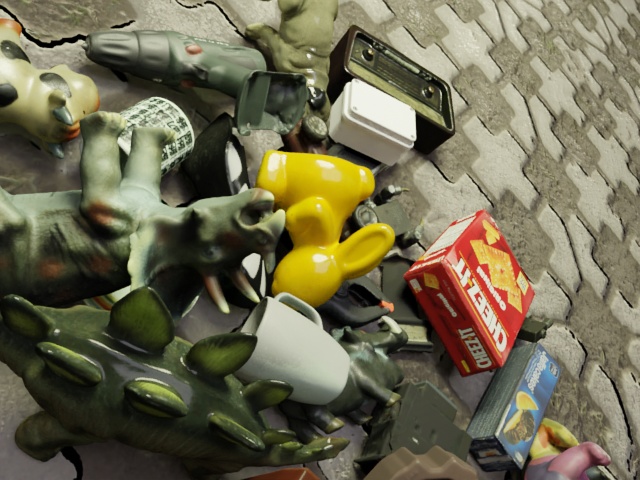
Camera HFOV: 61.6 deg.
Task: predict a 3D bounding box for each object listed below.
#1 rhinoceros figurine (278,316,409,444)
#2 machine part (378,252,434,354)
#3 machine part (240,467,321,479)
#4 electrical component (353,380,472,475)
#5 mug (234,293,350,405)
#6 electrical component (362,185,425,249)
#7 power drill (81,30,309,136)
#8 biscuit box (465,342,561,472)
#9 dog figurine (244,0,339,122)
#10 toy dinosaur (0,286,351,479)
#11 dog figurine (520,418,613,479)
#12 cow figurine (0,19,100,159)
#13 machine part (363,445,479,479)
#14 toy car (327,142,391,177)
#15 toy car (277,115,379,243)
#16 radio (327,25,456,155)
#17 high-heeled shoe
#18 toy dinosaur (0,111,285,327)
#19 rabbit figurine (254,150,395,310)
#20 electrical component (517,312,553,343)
[{"bbox_3d":[0.033,0.155,0.620,0.190,0.073,0.112,-20,65,-37],"label":"rhinoceros figurine"},{"bbox_3d":[0.116,0.087,0.739,0.084,0.039,0.139,3,65,-26],"label":"machine part"},{"bbox_3d":[0.001,0.284,0.431,0.201,0.201,0.087,47,44,-5],"label":"machine part"},{"bbox_3d":[0.116,0.238,0.640,0.115,0.058,0.134,43,49,-12],"label":"electrical component"},{"bbox_3d":[-0.025,0.109,0.535,0.107,0.080,0.110,33,34,-11],"label":"mug"},{"bbox_3d":[0.110,-0.035,0.796,0.078,0.045,0.102,-12,73,-41],"label":"electrical component"},{"bbox_3d":[-0.132,-0.192,0.641,0.208,0.085,0.232,28,26,35],"label":"power drill"},{"bbox_3d":[0.275,0.229,0.758,0.059,0.063,0.203,52,48,-3],"label":"biscuit box"},{"bbox_3d":[-0.011,-0.266,0.759,0.121,0.172,0.190,-10,65,-28],"label":"dog figurine"},{"bbox_3d":[-0.157,0.107,0.419,0.471,0.198,0.105,25,50,-25],"label":"toy dinosaur"},{"bbox_3d":[0.277,0.346,0.675,0.219,0.191,0.108,-40,96,-8],"label":"dog figurine"},{"bbox_3d":[-0.316,-0.150,0.523,0.195,0.085,0.127,0,60,-39],"label":"cow figurine"},{"bbox_3d":[0.108,0.303,0.551,0.179,0.056,0.179,0,88,-11],"label":"machine part"},{"bbox_3d":[0.066,-0.126,0.810,0.073,0.056,0.202,46,46,3],"label":"toy car"},{"bbox_3d":[0.004,-0.067,0.708,0.053,0.089,0.202,-20,80,-42],"label":"toy car"},{"bbox_3d":[0.120,-0.251,0.905,0.229,0.073,0.131,24,53,-24],"label":"radio"},{"bbox_3d":[-0.096,-0.042,0.640,0.145,0.086,0.249,47,34,-34],"label":"high-heeled shoe"},{"bbox_3d":[-0.234,-0.004,0.462,0.405,0.131,0.192,-6,90,-5],"label":"toy dinosaur"},{"bbox_3d":[-0.001,-0.002,0.616,0.162,0.122,0.173,10,75,-2],"label":"rabbit figurine"},{"bbox_3d":[0.322,0.139,0.843,0.094,0.063,0.021,-18,114,-41],"label":"electrical component"}]
